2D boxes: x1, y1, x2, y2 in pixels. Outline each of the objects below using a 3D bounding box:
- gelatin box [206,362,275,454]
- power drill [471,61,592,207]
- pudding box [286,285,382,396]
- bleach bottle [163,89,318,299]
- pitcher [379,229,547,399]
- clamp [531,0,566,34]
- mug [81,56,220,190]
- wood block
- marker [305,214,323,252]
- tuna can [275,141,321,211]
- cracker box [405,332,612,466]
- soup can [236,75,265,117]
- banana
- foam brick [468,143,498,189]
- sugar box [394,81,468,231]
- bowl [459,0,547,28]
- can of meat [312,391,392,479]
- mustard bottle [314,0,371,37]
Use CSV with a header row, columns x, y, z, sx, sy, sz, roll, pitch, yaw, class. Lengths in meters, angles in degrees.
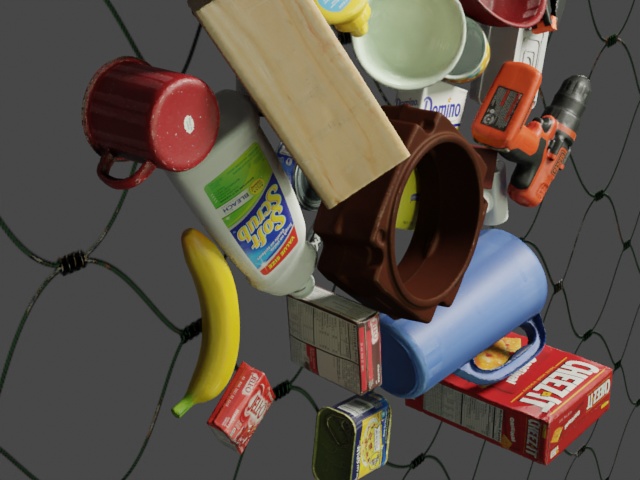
x,y,z,sx,sy,sz,roll,pitch,yaw,class
-0.080,0.175,1.101,0.073,0.030,0.089,-58,164,-19,gelatin box
0.265,-0.147,1.312,0.187,0.057,0.184,30,84,-55,power drill
0.015,0.105,1.147,0.039,0.114,0.090,-25,122,-40,pudding box
-0.059,-0.026,1.038,0.102,0.068,0.250,-40,137,-6,bleach bottle
0.168,0.101,1.317,0.242,0.149,0.145,-32,129,-36,pitcher
0.283,-0.350,1.325,0.164,0.036,0.210,16,71,-54,clamp
-0.145,-0.094,0.898,0.117,0.082,0.093,-60,141,-16,mug
-0.019,-0.142,0.931,0.090,0.091,0.206,-34,112,2,wood block
-0.008,0.001,1.157,0.020,0.020,0.121,40,73,-50,marker
-0.011,-0.074,1.111,0.085,0.034,0.086,-23,121,-45,tuna can
0.242,0.188,1.378,0.163,0.214,0.072,-27,124,-43,cracker box
-0.045,-0.172,1.003,0.068,0.069,0.102,-18,118,-47,soup can
-0.108,0.080,1.047,0.069,0.037,0.198,-16,116,-50,banana
0.177,-0.093,1.323,0.078,0.051,0.053,-1,103,-51,foam brick
0.116,-0.100,1.250,0.093,0.048,0.176,5,101,-52,sugar box
0.186,-0.304,1.217,0.161,0.055,0.162,17,62,-35,bowl
0.040,0.238,1.278,0.083,0.058,0.102,-16,117,-50,can of meat
0.002,-0.267,1.032,0.096,0.058,0.191,-58,140,-18,mustard bottle
